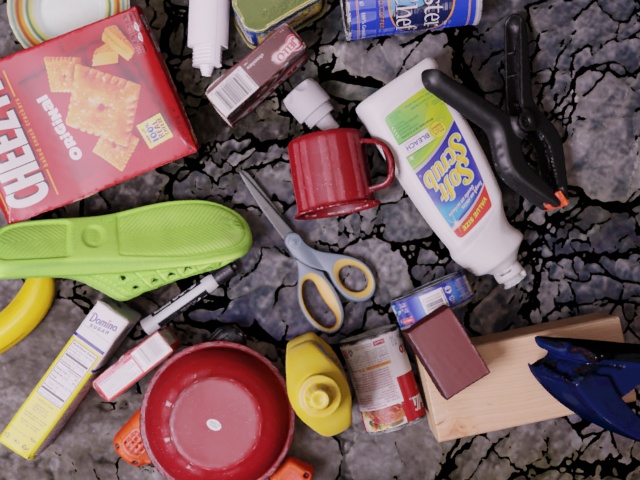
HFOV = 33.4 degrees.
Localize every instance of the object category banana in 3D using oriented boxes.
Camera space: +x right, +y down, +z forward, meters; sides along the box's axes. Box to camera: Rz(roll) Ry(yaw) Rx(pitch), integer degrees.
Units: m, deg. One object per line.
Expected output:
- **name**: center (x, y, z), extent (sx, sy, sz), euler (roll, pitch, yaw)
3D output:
- **banana**: center (-0.353, 0.091, 1.145), extent (0.198, 0.037, 0.070), euler (-40, 72, -2)

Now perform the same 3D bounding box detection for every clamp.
- **clamp**: center (0.210, -0.130, 1.133), extent (0.164, 0.036, 0.210), euler (-43, 105, -31)

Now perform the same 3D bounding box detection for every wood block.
- **wood block**: center (0.211, 0.142, 1.120), extent (0.206, 0.090, 0.091), euler (-12, 89, 0)

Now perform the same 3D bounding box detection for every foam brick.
- **foam brick**: center (0.123, 0.110, 1.049), extent (0.051, 0.053, 0.078), euler (-31, 87, -1)

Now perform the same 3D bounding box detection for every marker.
- **marker**: center (-0.140, 0.061, 1.153), extent (0.121, 0.020, 0.020), euler (-34, 90, -1)

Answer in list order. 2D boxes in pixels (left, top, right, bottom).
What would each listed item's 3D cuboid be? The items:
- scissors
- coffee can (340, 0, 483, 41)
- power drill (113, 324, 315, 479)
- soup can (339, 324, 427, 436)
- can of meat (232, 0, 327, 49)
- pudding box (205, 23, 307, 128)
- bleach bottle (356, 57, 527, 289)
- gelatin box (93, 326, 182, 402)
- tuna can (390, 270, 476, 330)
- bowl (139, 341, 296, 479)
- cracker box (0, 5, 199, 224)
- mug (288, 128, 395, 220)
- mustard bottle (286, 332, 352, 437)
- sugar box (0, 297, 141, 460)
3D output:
- **scissors**: center (-0.008, 0.001, 1.157), extent (0.096, 0.016, 0.202), euler (-21, 89, -2)
- **coffee can**: center (0.091, -0.268, 1.116), extent (0.140, 0.103, 0.103), euler (-7, 90, 0)
- **power drill**: center (-0.097, 0.209, 1.135), extent (0.187, 0.057, 0.184), euler (43, 89, 2)
- **soup can**: center (0.066, 0.147, 1.130), extent (0.068, 0.068, 0.102), euler (-18, 89, -1)
- **can of meat**: center (-0.043, -0.250, 1.124), extent (0.102, 0.084, 0.057), euler (-31, 90, -1)
- **pudding box**: center (-0.065, -0.171, 1.121), extent (0.113, 0.090, 0.039), euler (-40, 88, 0)
- **bleach bottle**: center (0.145, -0.063, 1.136), extent (0.102, 0.068, 0.251), euler (-34, 92, -1)
- **gelatin box**: center (-0.192, 0.130, 1.125), extent (0.089, 0.073, 0.030), euler (-38, 89, 0)
- **tuna can**: center (0.118, 0.063, 1.122), extent (0.086, 0.086, 0.034), euler (-24, 88, -1)
- **bowl**: center (-0.104, 0.183, 1.080), extent (0.162, 0.055, 0.162), euler (0, 85, -3)
- **cracker box**: center (-0.255, -0.130, 1.116), extent (0.213, 0.072, 0.164), euler (-22, 100, -1)
- **mug**: center (0.022, -0.072, 1.117), extent (0.117, 0.093, 0.081), euler (-12, 84, 24)
- **mustard bottle**: center (-0.001, 0.146, 1.067), extent (0.058, 0.191, 0.096), euler (-23, 90, -1)
- **sugar box**: center (-0.259, 0.141, 1.115), extent (0.048, 0.093, 0.176), euler (33, 89, -1)
